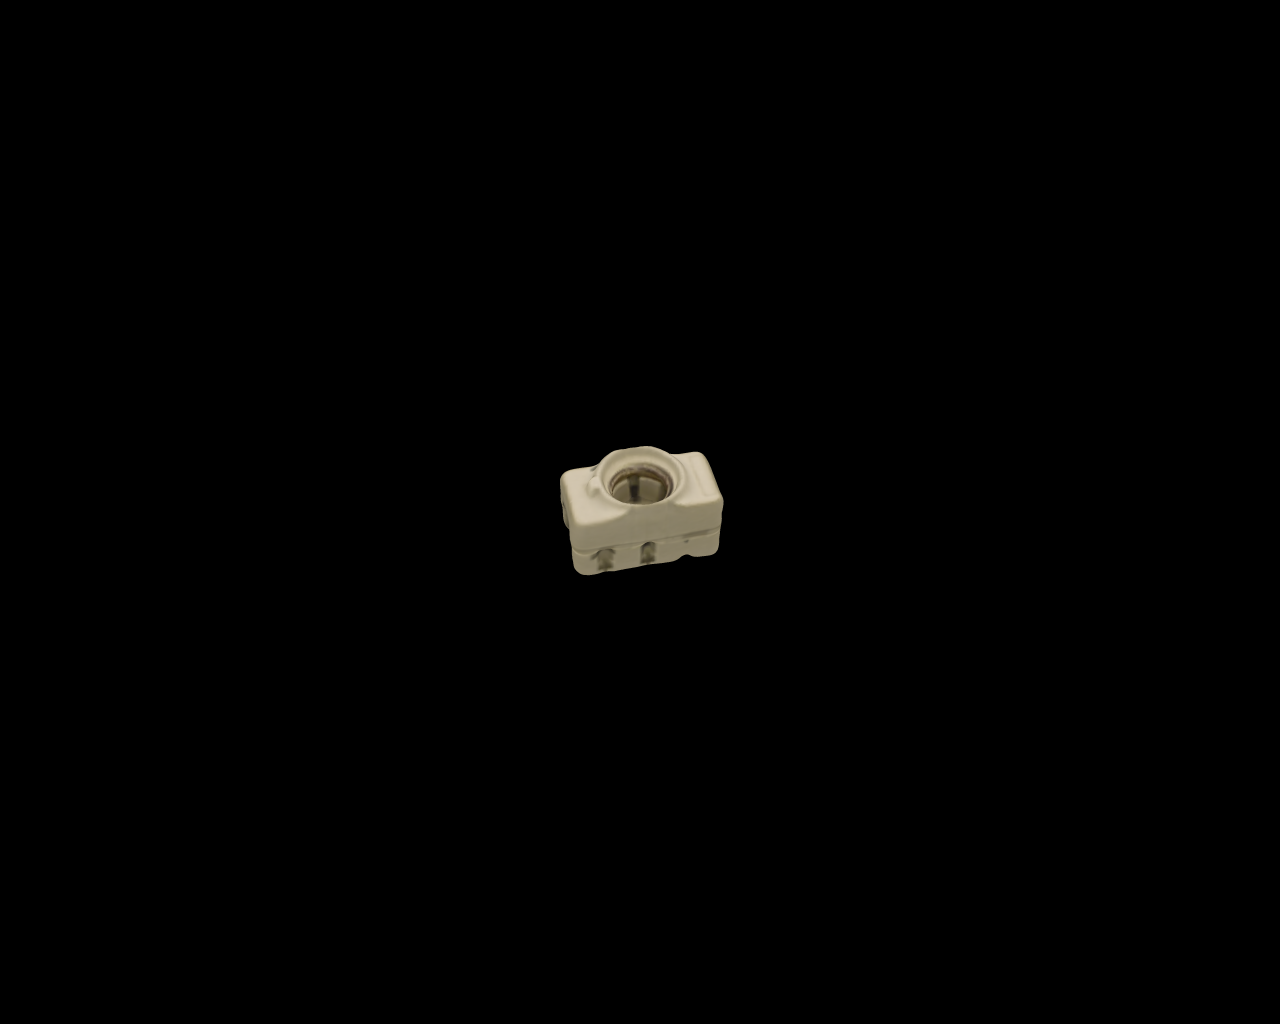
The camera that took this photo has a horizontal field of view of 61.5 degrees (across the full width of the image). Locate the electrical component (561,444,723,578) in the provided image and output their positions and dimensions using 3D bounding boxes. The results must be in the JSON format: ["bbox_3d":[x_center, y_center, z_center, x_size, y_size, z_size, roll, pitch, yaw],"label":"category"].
[{"bbox_3d":[0.001,-0.003,0.650,0.089,0.050,0.055,-9,-43,-8],"label":"electrical component"}]
